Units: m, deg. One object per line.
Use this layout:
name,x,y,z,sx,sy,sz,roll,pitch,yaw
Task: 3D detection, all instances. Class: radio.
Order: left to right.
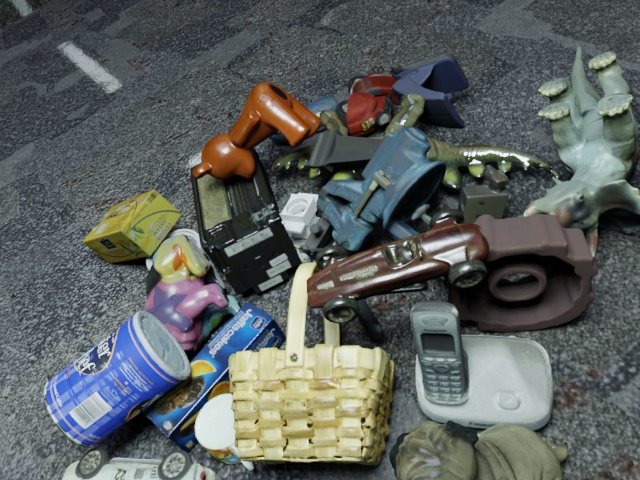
radio,-0.145,-0.062,0.937,0.131,0.073,0.230,-22,46,1

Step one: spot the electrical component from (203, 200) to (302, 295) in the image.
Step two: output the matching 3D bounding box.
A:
electrical component,-0.096,0.019,0.804,0.115,0.134,0.058,-24,45,-4

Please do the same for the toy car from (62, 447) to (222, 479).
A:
toy car,-0.213,0.292,0.648,0.202,0.073,0.056,-5,45,17

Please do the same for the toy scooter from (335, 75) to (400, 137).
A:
toy scooter,0.109,-0.263,1.023,0.135,0.075,0.184,1,46,20

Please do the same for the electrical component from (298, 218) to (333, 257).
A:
electrical component,-0.002,-0.003,0.837,0.021,0.094,0.063,33,101,16

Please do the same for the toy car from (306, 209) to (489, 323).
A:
toy car,0.079,0.026,0.579,0.202,0.053,0.089,-16,51,10

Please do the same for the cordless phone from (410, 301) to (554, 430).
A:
cordless phone,0.171,0.123,0.576,0.147,0.184,0.089,-1,45,20

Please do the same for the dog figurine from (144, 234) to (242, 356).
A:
dog figurine,-0.235,0.119,0.778,0.219,0.108,0.192,-36,72,-7

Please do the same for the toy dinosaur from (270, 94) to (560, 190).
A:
toy dinosaur,0.130,-0.132,0.882,0.472,0.105,0.198,-5,57,19

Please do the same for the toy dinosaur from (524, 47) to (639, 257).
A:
toy dinosaur,0.392,-0.137,0.758,0.131,0.192,0.405,-6,30,37

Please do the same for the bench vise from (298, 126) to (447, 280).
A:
bench vise,0.113,-0.024,0.736,0.241,0.129,0.223,42,104,20

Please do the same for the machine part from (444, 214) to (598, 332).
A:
machine part,0.233,0.042,0.637,0.179,0.179,0.056,-6,45,16

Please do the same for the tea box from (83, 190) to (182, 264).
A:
tea box,-0.329,-0.020,0.935,0.170,0.068,0.098,-7,45,47

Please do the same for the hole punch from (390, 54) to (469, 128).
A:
hole punch,0.193,-0.251,0.946,0.116,0.142,0.092,-5,73,33

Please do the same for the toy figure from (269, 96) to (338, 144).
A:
toy figure,-0.032,-0.230,1.056,0.154,0.064,0.058,-28,84,2

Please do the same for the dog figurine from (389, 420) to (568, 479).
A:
dog figurine,0.159,0.208,0.500,0.172,0.190,0.121,-37,48,-15

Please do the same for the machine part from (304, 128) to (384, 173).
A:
machine part,0.047,-0.138,0.831,0.139,0.039,0.084,7,57,29

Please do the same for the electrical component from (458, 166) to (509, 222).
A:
electrical component,0.236,-0.055,0.773,0.078,0.102,0.045,-8,43,1

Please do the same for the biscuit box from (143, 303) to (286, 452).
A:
biscuit box,-0.137,0.180,0.726,0.059,0.062,0.203,25,63,35

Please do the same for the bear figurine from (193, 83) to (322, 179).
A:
bear figurine,-0.110,-0.157,0.891,0.196,0.132,0.120,-50,3,21
